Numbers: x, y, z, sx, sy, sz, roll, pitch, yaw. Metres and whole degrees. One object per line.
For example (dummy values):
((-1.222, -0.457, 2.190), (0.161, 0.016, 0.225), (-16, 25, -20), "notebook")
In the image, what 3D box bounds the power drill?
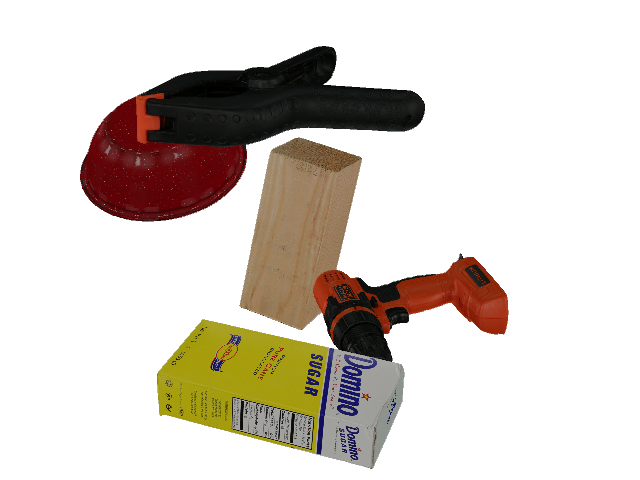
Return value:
((0.098, 0.076, 1.124), (0.187, 0.057, 0.184), (-7, 28, -13), "power drill")

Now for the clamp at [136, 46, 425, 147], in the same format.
((-0.035, -0.090, 0.661), (0.171, 0.039, 0.120), (-5, 22, -20), "clamp")

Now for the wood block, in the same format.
((-0.025, -0.010, 1.310), (0.090, 0.206, 0.090), (19, 22, 16), "wood block")

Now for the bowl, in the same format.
((-0.152, -0.092, 1.006), (0.162, 0.162, 0.055), (-3, -45, 3), "bowl")

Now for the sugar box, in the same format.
((-0.029, 0.116, 0.835), (0.176, 0.048, 0.093), (9, 28, 15), "sugar box")
